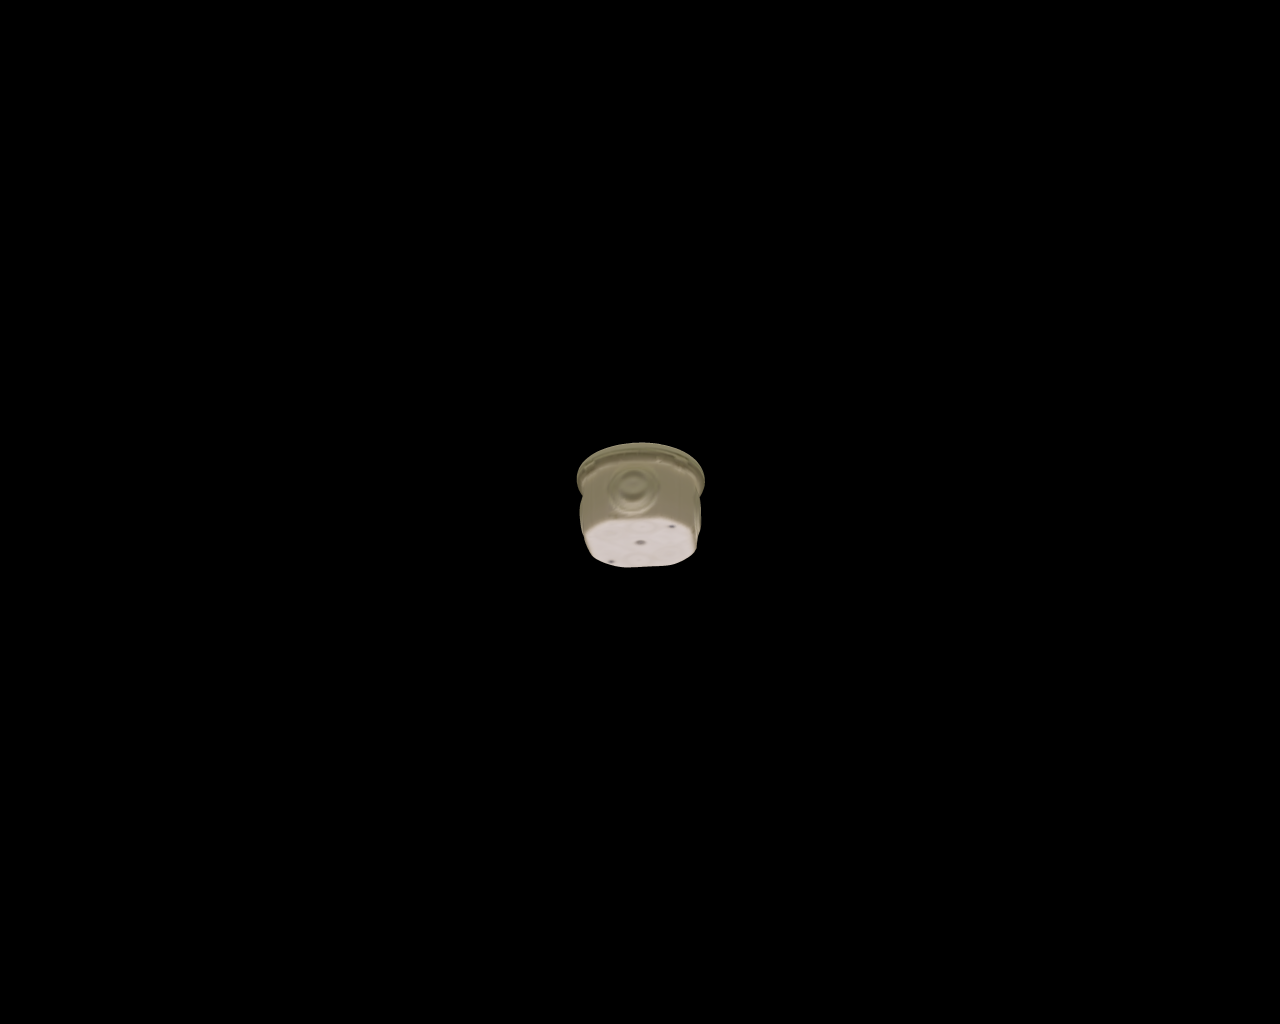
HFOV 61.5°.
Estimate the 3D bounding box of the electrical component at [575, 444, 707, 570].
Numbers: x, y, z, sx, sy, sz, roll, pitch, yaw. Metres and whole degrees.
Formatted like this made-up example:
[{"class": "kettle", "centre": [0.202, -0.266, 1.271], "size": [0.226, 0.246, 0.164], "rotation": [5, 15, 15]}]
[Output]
[{"class": "electrical component", "centre": [0.001, -0.003, 0.650], "size": [0.080, 0.051, 0.080], "rotation": [0, -29, 0]}]
